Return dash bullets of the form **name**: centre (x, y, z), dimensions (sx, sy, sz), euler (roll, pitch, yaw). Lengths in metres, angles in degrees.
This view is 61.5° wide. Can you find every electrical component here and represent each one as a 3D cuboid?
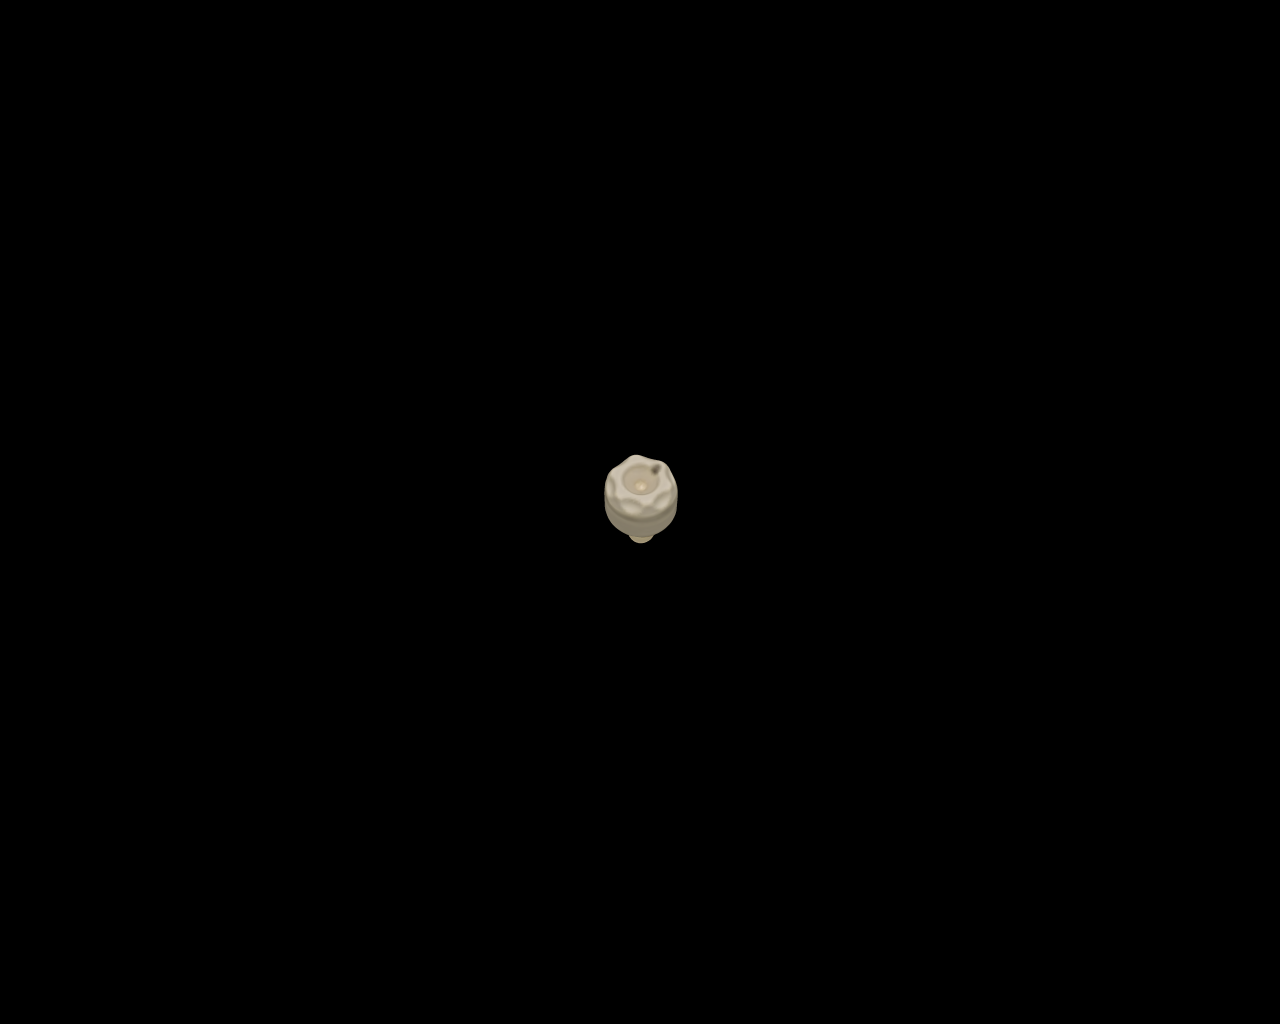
- **electrical component**: centre (0.001, -0.003, 0.650), dimensions (0.043, 0.043, 0.062), euler (0, -34, 0)
